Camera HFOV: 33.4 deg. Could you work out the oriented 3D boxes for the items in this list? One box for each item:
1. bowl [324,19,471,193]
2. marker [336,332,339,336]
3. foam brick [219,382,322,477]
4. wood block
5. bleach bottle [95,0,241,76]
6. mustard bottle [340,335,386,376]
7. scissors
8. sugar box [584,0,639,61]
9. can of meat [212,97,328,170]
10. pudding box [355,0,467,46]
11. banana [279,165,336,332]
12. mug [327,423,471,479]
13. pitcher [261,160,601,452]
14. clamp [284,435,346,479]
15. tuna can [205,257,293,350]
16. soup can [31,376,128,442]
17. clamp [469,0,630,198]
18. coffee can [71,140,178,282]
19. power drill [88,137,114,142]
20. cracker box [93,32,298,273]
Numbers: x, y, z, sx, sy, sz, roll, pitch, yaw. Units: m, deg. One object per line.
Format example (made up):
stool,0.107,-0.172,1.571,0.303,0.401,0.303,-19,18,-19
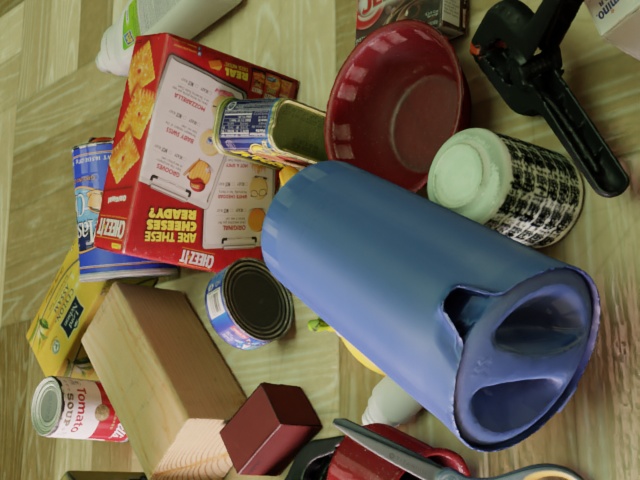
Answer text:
bowl,0.078,-0.107,0.932,0.162,0.055,0.162,-11,74,45
marker,-0.004,0.046,1.011,0.020,0.020,0.121,-57,46,21
foam brick,-0.047,0.178,1.000,0.078,0.052,0.051,-51,48,25
wood block,-0.159,0.145,1.101,0.090,0.090,0.206,-57,46,21
bleach bottle,-0.190,-0.269,1.265,0.251,0.067,0.102,-24,63,44
mustard bottle,0.056,0.056,0.886,0.192,0.096,0.058,63,146,35
scissors,0.114,0.168,0.781,0.202,0.016,0.096,42,96,9
sugar box,0.213,-0.212,0.787,0.048,0.093,0.176,-41,54,32
can of meat,-0.037,-0.102,1.026,0.084,0.101,0.057,5,84,46
pudding box,0.082,-0.217,0.971,0.114,0.039,0.090,-10,73,46
banana,0.004,0.013,0.977,0.037,0.069,0.198,-29,46,16
mug,0.059,0.208,0.856,0.082,0.093,0.117,19,110,53
pitcher,0.071,0.037,0.762,0.243,0.144,0.149,34,133,45
clamp,-0.012,0.245,0.954,0.172,0.039,0.120,-47,51,29
tuna can,-0.069,0.062,1.028,0.034,0.085,0.086,-31,59,41
soup can,-0.261,0.189,1.193,0.069,0.102,0.068,-15,69,44
clamp,0.164,-0.140,0.806,0.210,0.036,0.164,-123,15,-59
coffee can,-0.206,-0.029,1.124,0.103,0.102,0.140,-7,86,46
power drill,-0.196,-0.078,1.226,0.188,0.057,0.184,-21,69,41
cracker box,-0.123,-0.080,1.065,0.072,0.163,0.214,9,86,50
